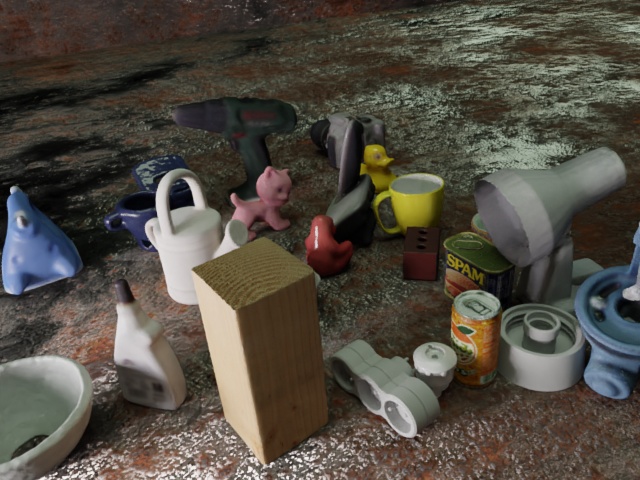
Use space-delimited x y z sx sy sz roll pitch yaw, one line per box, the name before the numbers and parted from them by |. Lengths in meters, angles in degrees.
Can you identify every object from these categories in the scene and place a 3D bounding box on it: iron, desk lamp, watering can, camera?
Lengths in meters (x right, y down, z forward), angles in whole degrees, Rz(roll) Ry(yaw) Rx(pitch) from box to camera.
iron | -0.482 -0.019 0.945 0.119 0.142 0.257 -20 34 -24
desk lamp | 0.304 -0.008 0.739 0.203 0.214 0.117 -13 32 -13
watering can | -0.183 -0.011 0.836 0.172 0.194 0.101 -1 31 6
camera | 0.053 -0.238 1.270 0.143 0.101 0.136 -25 36 -30

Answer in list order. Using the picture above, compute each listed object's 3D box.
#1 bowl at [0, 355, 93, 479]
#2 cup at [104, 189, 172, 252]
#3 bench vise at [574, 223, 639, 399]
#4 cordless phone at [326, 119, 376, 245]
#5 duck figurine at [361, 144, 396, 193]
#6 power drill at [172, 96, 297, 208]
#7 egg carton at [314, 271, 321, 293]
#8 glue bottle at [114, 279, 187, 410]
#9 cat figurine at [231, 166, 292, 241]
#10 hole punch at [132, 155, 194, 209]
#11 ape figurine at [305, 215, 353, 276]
bowl | -0.321 0.205 0.612 0.167 0.075 0.167 -4 31 2
cup | -0.299 -0.022 0.968 0.118 0.095 0.091 -29 38 -34
bench vise | 0.356 0.041 0.644 0.121 0.220 0.208 8 34 22
cordless phone | 0.044 -0.095 0.950 0.094 0.185 0.147 0 31 8
duck figurine | 0.105 -0.146 1.124 0.104 0.086 0.078 21 39 36
power drill | -0.149 -0.173 1.087 0.230 0.209 0.075 -19 34 -22
egg carton | -0.064 0.085 0.779 0.107 0.069 0.150 4 32 15
glue bottle | -0.202 0.117 0.646 0.078 0.173 0.037 6 33 18
cat figurine | -0.098 -0.075 1.004 0.128 0.118 0.067 -20 34 -24
hole punch | -0.295 -0.107 1.112 0.109 0.091 0.100 -22 35 -26
ape figurine | 0.008 0.003 0.883 0.077 0.092 0.076 20 39 35
